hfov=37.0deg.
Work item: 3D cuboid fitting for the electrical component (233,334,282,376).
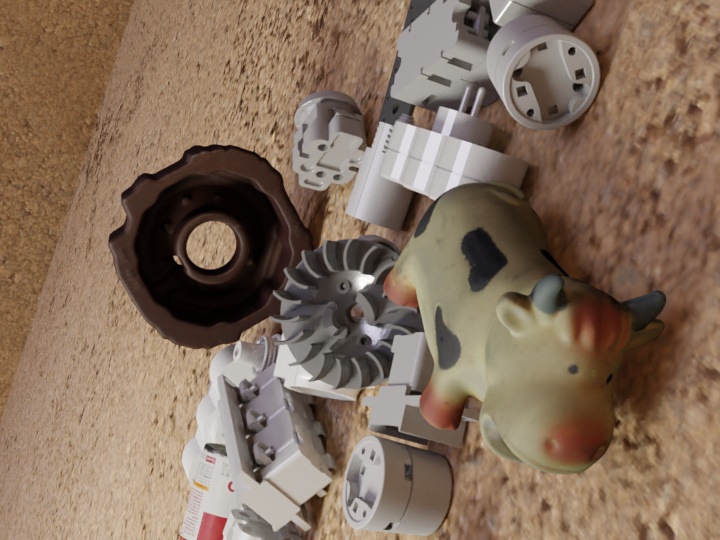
[{"bbox_3d":[-0.073,0.073,0.887,0.048,0.062,0.048,-48,34,48],"label":"electrical component"}]

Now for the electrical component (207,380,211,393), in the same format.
[{"bbox_3d":[-0.124,0.118,1.010,0.040,0.040,0.078,33,107,67],"label":"electrical component"}]

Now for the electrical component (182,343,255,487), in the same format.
[{"bbox_3d":[-0.114,0.141,0.954,0.074,0.052,0.138,40,113,66],"label":"electrical component"}]

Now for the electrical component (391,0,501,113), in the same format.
[{"bbox_3d":[0.067,-0.141,0.701,0.089,0.056,0.050,-29,50,61],"label":"electrical component"}]

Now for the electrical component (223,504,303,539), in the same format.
[{"bbox_3d":[-0.080,0.221,0.814,0.057,0.058,0.078,-70,23,5],"label":"electrical component"}]

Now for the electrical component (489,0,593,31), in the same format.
[{"bbox_3d":[0.113,-0.191,0.636,0.075,0.047,0.083,-52,31,43],"label":"electrical component"}]

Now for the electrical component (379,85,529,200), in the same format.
[{"bbox_3d":[0.062,-0.080,0.679,0.138,0.052,0.073,36,109,67],"label":"electrical component"}]

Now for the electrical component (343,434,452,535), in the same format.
[{"bbox_3d":[0.023,0.130,0.641,0.055,0.047,0.055,-48,34,49],"label":"electrical component"}]

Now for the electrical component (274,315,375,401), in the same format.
[{"bbox_3d":[-0.024,0.063,0.792,0.089,0.050,0.055,-16,60,65],"label":"electrical component"}]

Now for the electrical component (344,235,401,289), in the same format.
[{"bbox_3d":[0.000,0.000,0.773,0.055,0.066,0.048,-6,105,59],"label":"electrical component"}]

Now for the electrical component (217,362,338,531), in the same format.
[{"bbox_3d":[-0.064,0.129,0.820,0.063,0.078,0.121,-39,31,8],"label":"electrical component"}]

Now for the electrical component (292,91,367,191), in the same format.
[{"bbox_3d":[-0.026,-0.113,0.905,0.078,0.058,0.057,-48,37,48],"label":"electrical component"}]

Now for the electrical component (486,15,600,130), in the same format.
[{"bbox_3d":[0.101,-0.113,0.605,0.047,0.055,0.055,-108,39,-59],"label":"electrical component"}]

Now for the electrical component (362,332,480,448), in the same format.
[{"bbox_3d":[0.039,0.071,0.649,0.081,0.042,0.063,-16,57,65],"label":"electrical component"}]

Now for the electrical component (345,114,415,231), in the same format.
[{"bbox_3d":[0.022,-0.073,0.780,0.043,0.043,0.081,36,109,67],"label":"electrical component"}]
